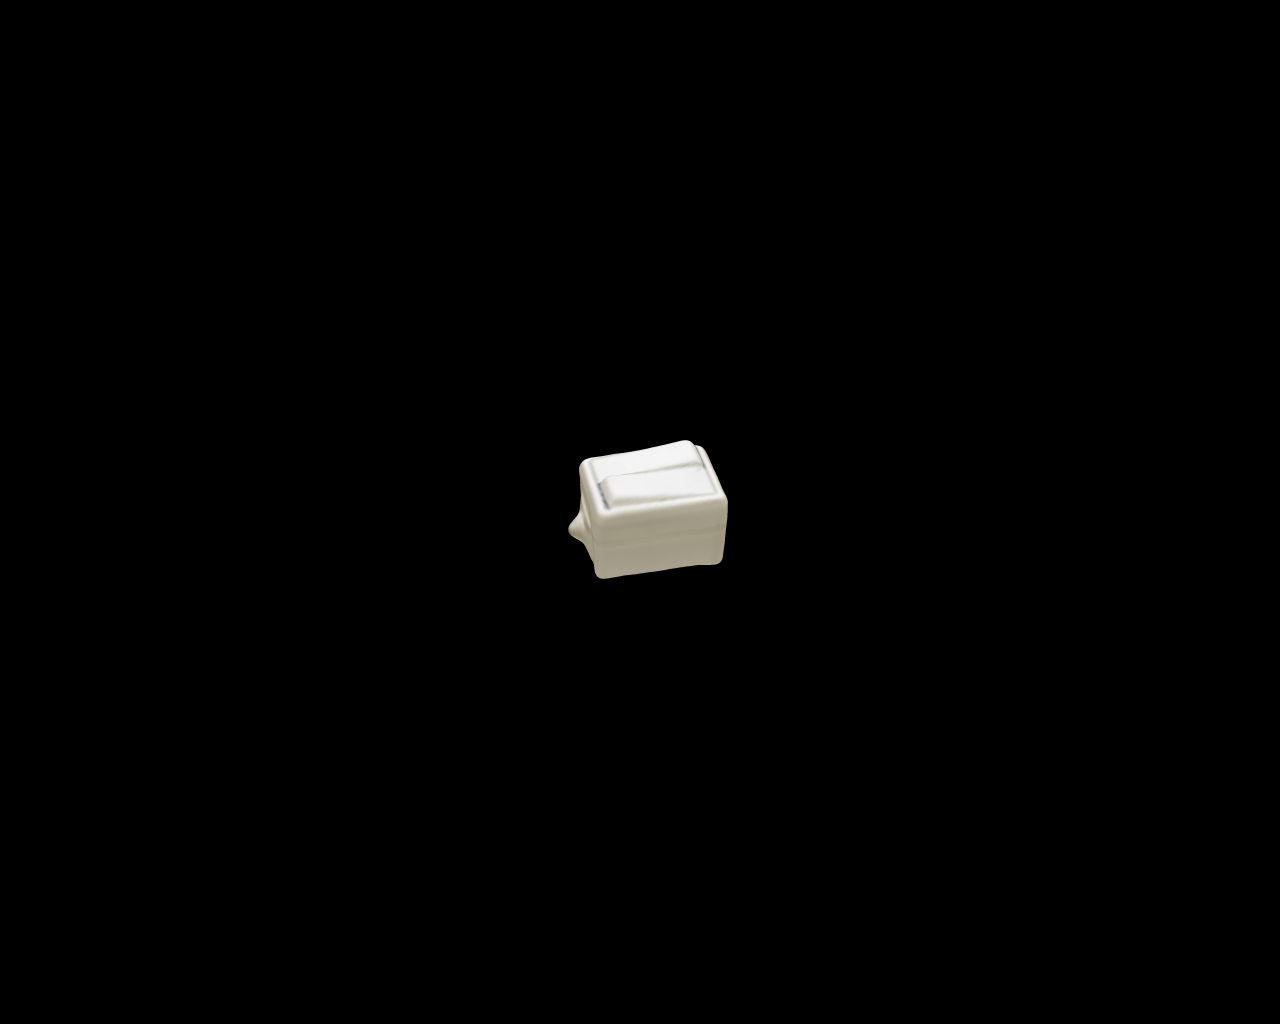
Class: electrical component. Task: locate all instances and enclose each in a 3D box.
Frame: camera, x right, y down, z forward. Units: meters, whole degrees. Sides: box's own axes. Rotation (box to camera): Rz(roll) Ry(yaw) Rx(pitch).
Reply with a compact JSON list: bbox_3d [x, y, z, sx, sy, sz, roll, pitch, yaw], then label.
[{"bbox_3d":[0.001,-0.003,0.650,0.096,0.061,0.062,-7,39,-9],"label":"electrical component"}]
